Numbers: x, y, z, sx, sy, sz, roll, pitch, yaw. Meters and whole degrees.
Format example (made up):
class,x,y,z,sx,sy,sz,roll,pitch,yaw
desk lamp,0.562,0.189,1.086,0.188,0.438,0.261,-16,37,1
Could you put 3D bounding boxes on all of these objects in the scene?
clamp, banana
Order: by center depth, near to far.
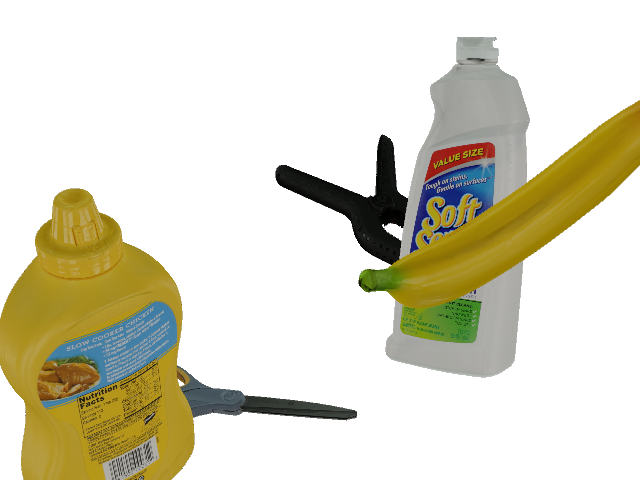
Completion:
class,x,y,z,sx,sy,sz,roll,pitch,yaw
banana,0.113,-0.013,0.595,0.198,0.037,0.069,-33,-14,-1
clamp,0.055,-0.036,1.220,0.164,0.210,0.036,-14,-37,-25

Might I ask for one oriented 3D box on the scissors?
class,x,y,z,sx,sy,sz,roll,pitch,yaw
scissors,-0.083,0.131,0.801,0.202,0.016,0.096,12,33,24

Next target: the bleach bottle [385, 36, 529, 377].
class,x,y,z,sx,sy,sz,roll,pitch,yaw
bleach bottle,0.106,-0.028,0.814,0.103,0.251,0.067,8,13,31

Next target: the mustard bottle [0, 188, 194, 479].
class,x,y,z,sx,sy,sz,roll,pitch,yaw
mustard bottle,-0.116,0.058,0.552,0.096,0.192,0.058,-24,43,-30
